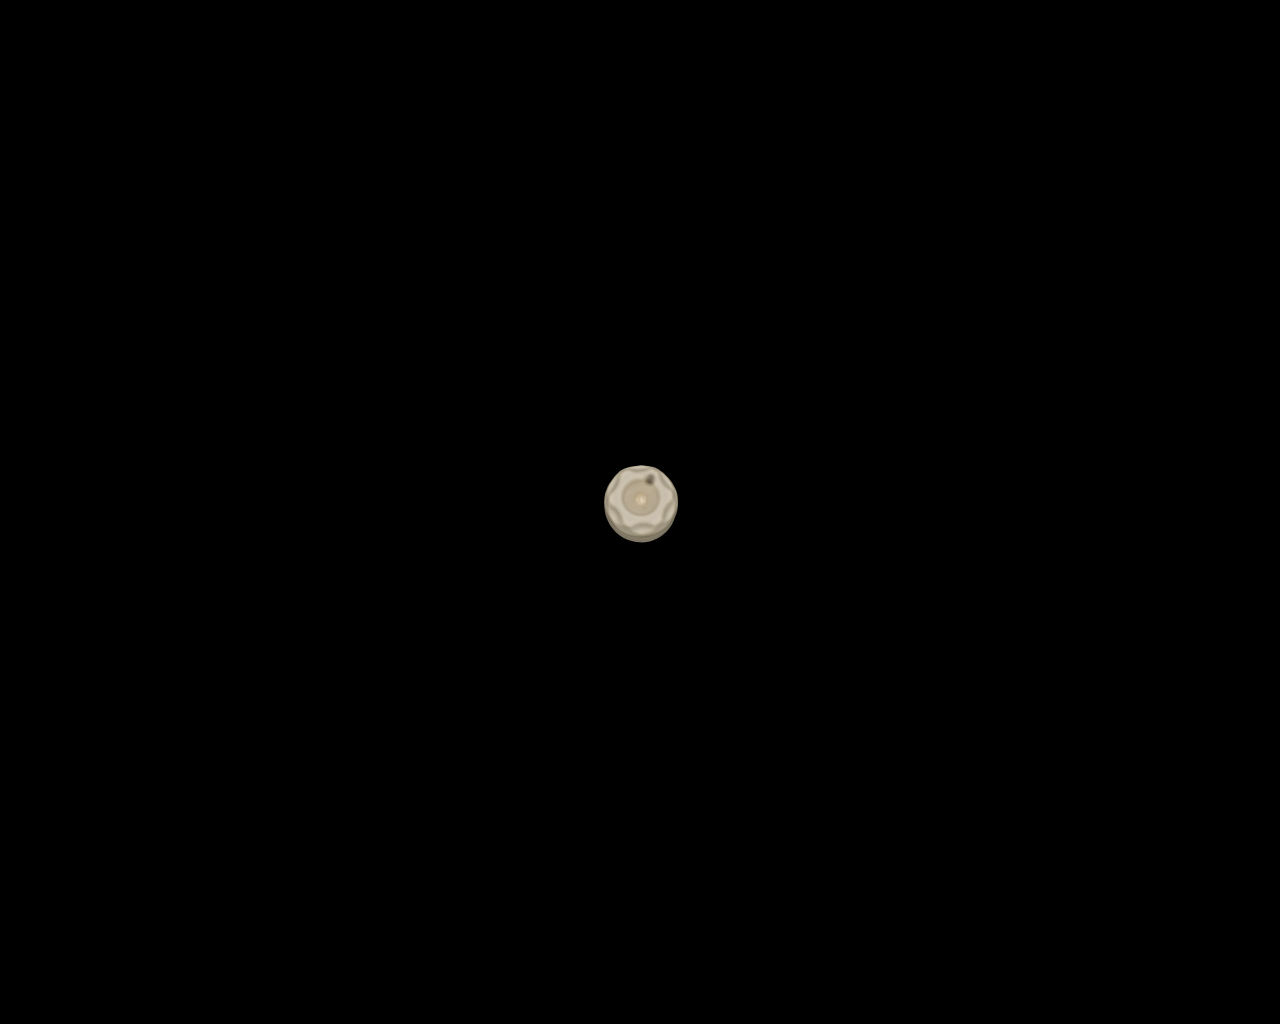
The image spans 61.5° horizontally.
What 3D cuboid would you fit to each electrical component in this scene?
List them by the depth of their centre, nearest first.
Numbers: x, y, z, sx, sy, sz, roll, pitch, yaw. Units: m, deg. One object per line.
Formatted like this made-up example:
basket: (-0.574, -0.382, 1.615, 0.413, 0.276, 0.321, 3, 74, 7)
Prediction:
electrical component: (0.001, -0.003, 0.650, 0.043, 0.043, 0.062, 0, -12, 0)
